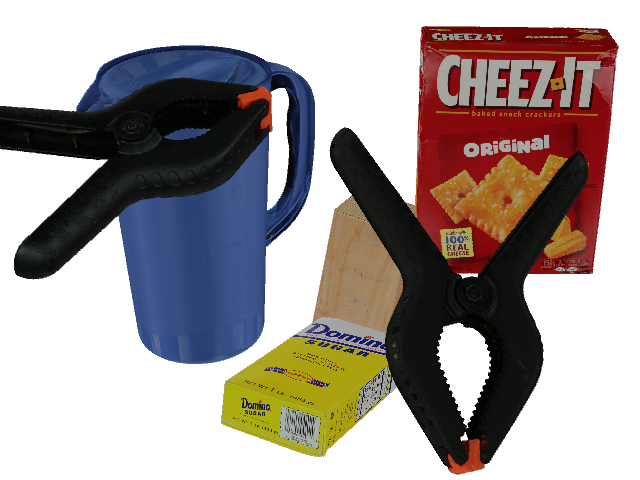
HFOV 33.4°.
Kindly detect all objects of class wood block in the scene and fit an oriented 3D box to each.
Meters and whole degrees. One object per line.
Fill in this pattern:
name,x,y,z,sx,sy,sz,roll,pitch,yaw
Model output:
wood block,0.052,0.059,1.214,0.090,0.206,0.090,19,25,16

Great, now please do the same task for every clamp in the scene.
clamp,-0.112,-0.055,0.589,0.171,0.120,0.039,-26,-27,-25
clamp,0.076,0.029,0.634,0.164,0.210,0.036,11,-18,-7

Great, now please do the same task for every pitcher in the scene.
pitcher,-0.092,-0.029,0.862,0.149,0.243,0.144,8,29,16

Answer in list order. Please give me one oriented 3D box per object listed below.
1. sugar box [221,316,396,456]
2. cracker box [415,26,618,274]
sugar box,0.001,0.117,0.901,0.093,0.048,0.176,15,23,23
cracker box,0.167,-0.076,0.945,0.164,0.214,0.072,1,24,3
